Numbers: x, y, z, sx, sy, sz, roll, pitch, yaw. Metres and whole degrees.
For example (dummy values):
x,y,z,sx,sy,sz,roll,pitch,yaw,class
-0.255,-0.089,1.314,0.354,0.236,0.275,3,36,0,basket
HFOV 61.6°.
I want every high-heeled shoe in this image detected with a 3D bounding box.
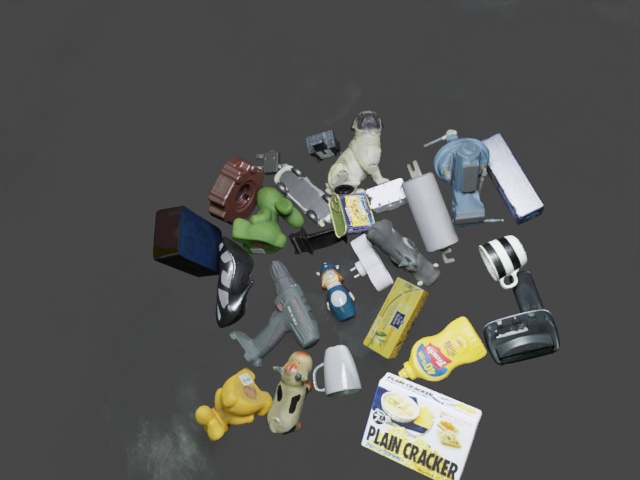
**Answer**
x,y,z,sx,sy,sz,roll,pitch,yaw,class
-0.234,0.104,1.355,0.145,0.086,0.249,-53,38,13,high-heeled shoe

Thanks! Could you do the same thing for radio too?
x,y,z,sx,sy,sz,roll,pitch,yaw,class
-0.323,0.008,1.340,0.073,0.229,0.131,-8,73,13,radio

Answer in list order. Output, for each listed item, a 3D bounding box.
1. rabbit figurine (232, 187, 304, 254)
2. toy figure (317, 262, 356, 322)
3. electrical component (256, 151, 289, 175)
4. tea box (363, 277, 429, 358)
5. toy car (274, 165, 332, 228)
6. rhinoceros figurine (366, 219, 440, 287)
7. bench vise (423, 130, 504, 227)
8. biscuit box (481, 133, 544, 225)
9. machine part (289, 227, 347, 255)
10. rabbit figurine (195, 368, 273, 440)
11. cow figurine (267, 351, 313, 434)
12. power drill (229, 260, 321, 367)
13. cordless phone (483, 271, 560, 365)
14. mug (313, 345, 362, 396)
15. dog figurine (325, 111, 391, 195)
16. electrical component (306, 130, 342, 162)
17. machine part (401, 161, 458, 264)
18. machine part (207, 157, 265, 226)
x,y,z,sx,sy,sz,roll,pitch,yaw,class
-0.130,-0.062,1.349,0.159,0.121,0.170,-2,64,26,rabbit figurine
0.039,0.119,1.284,0.064,0.057,0.154,-14,68,-24,toy figure
-0.127,-0.206,1.425,0.094,0.021,0.063,-2,78,19,electrical component
0.172,0.176,1.203,0.068,0.098,0.169,26,90,22,tea box
-0.035,-0.112,1.357,0.073,0.056,0.202,-46,70,-1,toy car
0.191,0.028,1.217,0.190,0.112,0.073,43,90,3,rhinoceros figurine
0.316,-0.151,1.199,0.129,0.223,0.241,-15,45,12,bench vise
0.422,-0.135,1.199,0.063,0.059,0.203,-27,71,11,biscuit box
-0.003,-0.004,1.318,0.139,0.084,0.039,-13,43,5,machine part
-0.219,0.413,1.277,0.122,0.162,0.173,48,115,9,rabbit figurine
-0.070,0.349,1.236,0.086,0.127,0.194,17,88,18,cow figurine
-0.118,0.193,1.318,0.207,0.086,0.232,-38,70,1,power drill
0.413,0.161,1.143,0.147,0.088,0.184,-18,62,16,cordless phone
0.036,0.302,1.239,0.110,0.080,0.107,-17,63,21,mug
0.082,-0.213,1.325,0.172,0.121,0.190,-14,61,13,dog figurine
0.004,-0.238,1.334,0.075,0.119,0.048,-15,75,18,electrical component
0.248,-0.061,1.213,0.079,0.079,0.243,-21,91,14,machine part
-0.208,-0.119,1.360,0.056,0.179,0.179,28,89,19,machine part
